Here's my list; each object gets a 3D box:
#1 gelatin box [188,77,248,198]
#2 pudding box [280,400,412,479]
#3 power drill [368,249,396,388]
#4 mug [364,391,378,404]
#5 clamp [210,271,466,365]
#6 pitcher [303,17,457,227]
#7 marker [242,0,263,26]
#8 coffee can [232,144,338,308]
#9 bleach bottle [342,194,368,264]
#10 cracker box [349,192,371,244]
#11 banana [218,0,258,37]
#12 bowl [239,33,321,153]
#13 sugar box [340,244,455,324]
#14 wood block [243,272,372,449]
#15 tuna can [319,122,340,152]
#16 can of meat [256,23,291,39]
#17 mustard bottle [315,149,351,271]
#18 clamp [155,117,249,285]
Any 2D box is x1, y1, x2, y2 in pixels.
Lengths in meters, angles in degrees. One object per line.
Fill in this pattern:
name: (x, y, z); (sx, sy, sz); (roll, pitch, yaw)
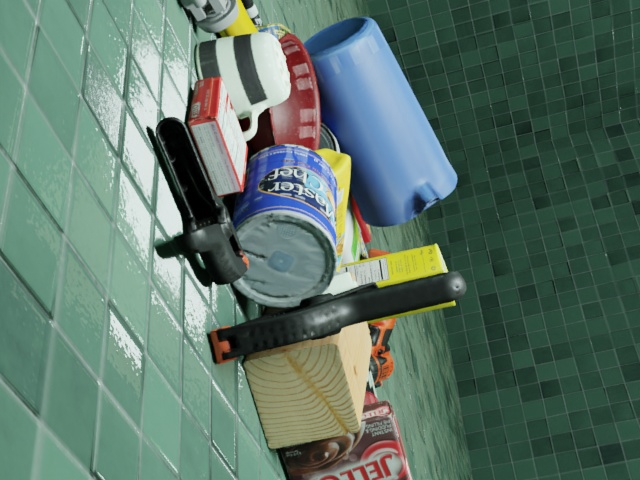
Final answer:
gelatin box: (-0.095, -0.097, 1.000); (0.073, 0.030, 0.089); (-90, 165, -51)
pudding box: (0.025, 0.211, 1.022); (0.039, 0.113, 0.090); (-85, 159, -71)
power drill: (0.073, 0.108, 1.424); (0.184, 0.057, 0.188); (7, 99, -74)
mug: (0.021, 0.210, 1.123); (0.117, 0.093, 0.081); (12, 53, -39)
clamp: (0.010, 0.063, 0.908); (0.165, 0.209, 0.036); (-16, -91, 58)
pitcher: (0.061, -0.149, 1.329); (0.242, 0.149, 0.144); (62, 36, -25)
marker: (-0.081, -0.271, 1.353); (0.121, 0.020, 0.020); (67, 13, -44)
coffee can: (-0.034, -0.016, 1.022); (0.140, 0.103, 0.103); (-88, 162, -59)
bleach bottle: (0.036, 0.030, 1.463); (0.250, 0.068, 0.102); (61, 28, -60)
cracker box: (0.004, -0.111, 1.473); (0.213, 0.072, 0.164); (63, 16, -52)
banana: (-0.096, -0.251, 1.166); (0.197, 0.037, 0.069); (62, 27, -53)
bowl: (-0.050, -0.146, 1.189); (0.162, 0.055, 0.162); (-2, 90, -70)
sugar box: (0.066, 0.061, 1.273); (0.093, 0.176, 0.048); (62, 16, -55)
wood block: (-0.006, 0.111, 1.054); (0.206, 0.090, 0.091); (-71, 147, -73)
tuna can: (-0.019, -0.102, 1.276); (0.033, 0.086, 0.086); (18, 60, -80)
can of meat: (-0.057, -0.216, 1.309); (0.102, 0.057, 0.084); (-19, 93, -80)
mustard bottle: (-0.008, 0.001, 1.181); (0.096, 0.058, 0.192); (-39, 141, -49)
clamp: (-0.091, -0.006, 0.868); (0.171, 0.039, 0.120); (64, 16, -51)
